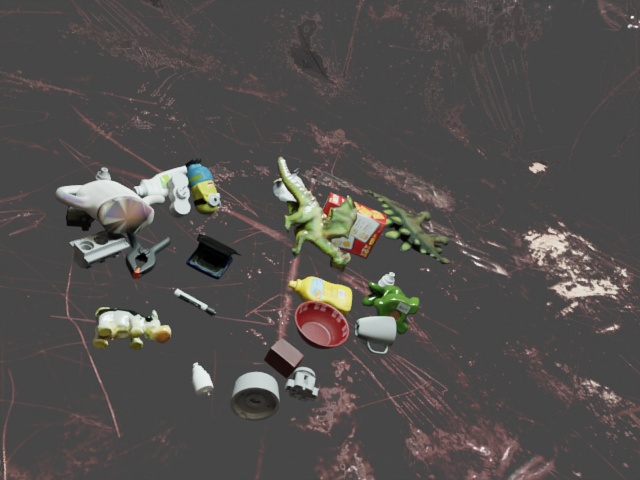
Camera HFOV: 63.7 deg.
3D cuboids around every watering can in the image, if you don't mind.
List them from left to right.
[{"bbox_3d":[-0.535,-0.099,1.423,0.227,0.103,0.348,29,17,36],"label":"watering can"}]

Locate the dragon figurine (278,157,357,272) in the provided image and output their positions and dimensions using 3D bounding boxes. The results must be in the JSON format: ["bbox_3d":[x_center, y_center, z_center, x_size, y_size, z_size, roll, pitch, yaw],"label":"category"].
[{"bbox_3d":[0.005,-0.084,1.662,0.242,0.407,0.123,-9,10,16],"label":"dragon figurine"}]

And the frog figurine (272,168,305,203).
[{"bbox_3d":[-0.097,-0.164,1.892,0.158,0.122,0.139,63,25,-9],"label":"frog figurine"}]
